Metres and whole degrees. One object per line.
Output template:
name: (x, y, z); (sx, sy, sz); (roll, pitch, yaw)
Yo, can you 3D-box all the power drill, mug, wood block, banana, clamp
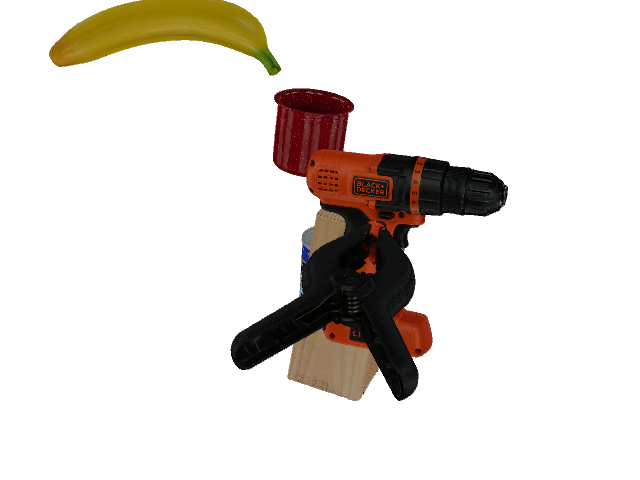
power drill: (0.074, 0.011, 0.993); (0.185, 0.188, 0.057); (9, 20, 17)
mug: (-0.007, -0.128, 1.253); (0.093, 0.081, 0.117); (17, 27, 19)
wood block: (0.033, 0.062, 1.203); (0.090, 0.206, 0.090); (16, 24, 13)
banana: (-0.133, -0.180, 0.923); (0.197, 0.069, 0.037); (1, -33, -3)
clamp: (0.028, 0.045, 0.721); (0.120, 0.039, 0.171); (20, 40, 16)

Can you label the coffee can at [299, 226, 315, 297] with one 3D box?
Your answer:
coffee can: (0.022, 0.060, 1.466); (0.103, 0.140, 0.103); (3, 23, -1)
